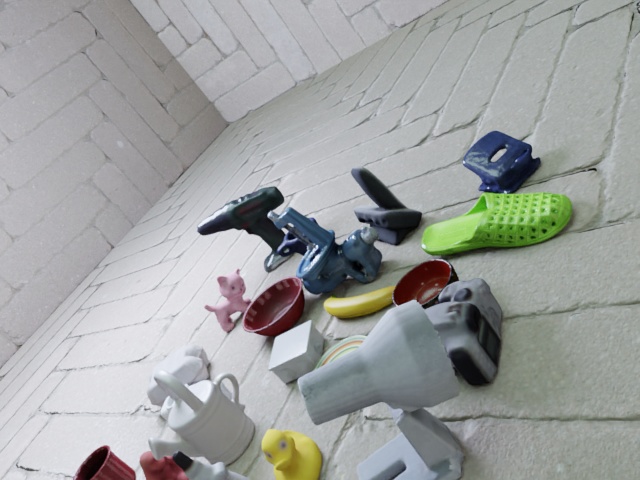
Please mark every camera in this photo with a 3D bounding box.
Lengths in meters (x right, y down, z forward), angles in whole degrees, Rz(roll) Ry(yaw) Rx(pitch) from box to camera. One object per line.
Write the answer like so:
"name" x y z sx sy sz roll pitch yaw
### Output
"camera" 0.176 0.129 0.817 0.136 0.101 0.143 -21 29 36

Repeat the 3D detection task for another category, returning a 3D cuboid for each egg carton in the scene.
"egg carton" -0.315 0.301 1.271 0.150 0.069 0.107 -37 23 6

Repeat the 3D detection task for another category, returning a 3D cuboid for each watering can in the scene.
"watering can" -0.212 0.295 0.969 0.100 0.194 0.173 -19 30 38

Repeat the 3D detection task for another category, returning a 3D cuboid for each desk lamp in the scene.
"desk lamp" 0.086 0.200 0.675 0.203 0.214 0.117 -38 23 3

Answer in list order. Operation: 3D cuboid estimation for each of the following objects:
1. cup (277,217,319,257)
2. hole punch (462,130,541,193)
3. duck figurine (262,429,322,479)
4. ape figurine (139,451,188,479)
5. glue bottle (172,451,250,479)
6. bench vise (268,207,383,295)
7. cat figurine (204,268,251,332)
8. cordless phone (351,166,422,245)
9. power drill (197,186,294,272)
"cup" -0.033 0.017 1.341 0.118 0.095 0.091 -40 23 -3
"hole punch" 0.346 -0.152 1.094 0.109 0.091 0.100 -44 24 -12
"duck figurine" -0.051 0.310 0.839 0.077 0.086 0.104 -38 23 3
"ape figurine" -0.276 0.403 0.996 0.076 0.092 0.078 -28 26 25
"glue bottle" -0.142 0.346 0.796 0.078 0.173 0.037 -40 23 -1
"bench vise" 0.011 -0.002 1.151 0.207 0.220 0.121 -32 24 16
"cat figurine" -0.220 0.135 1.373 0.128 0.118 0.067 -43 24 -10
"cordless phone" 0.114 -0.088 1.201 0.094 0.185 0.147 -47 24 -18
"power drill" -0.166 -0.023 1.469 0.229 0.209 0.075 -37 23 5
